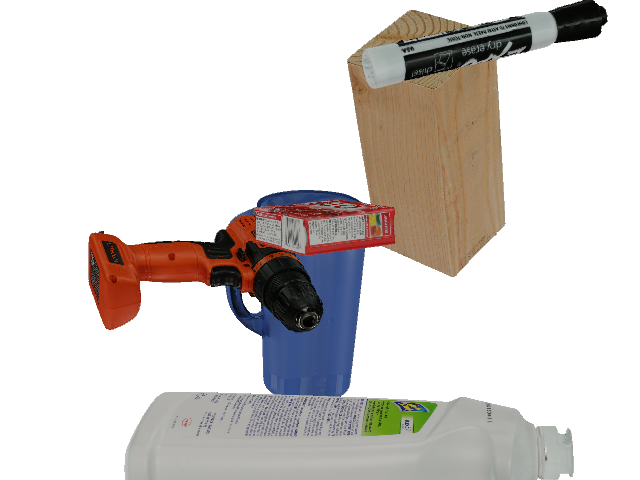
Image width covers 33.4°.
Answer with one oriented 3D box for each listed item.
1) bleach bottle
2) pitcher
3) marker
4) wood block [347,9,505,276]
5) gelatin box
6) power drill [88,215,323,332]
[{"bbox_3d":[0.020,0.129,0.627,0.251,0.068,0.102,-2,17,7],"label":"bleach bottle"},{"bbox_3d":[-0.023,0.067,1.279,0.149,0.243,0.144,10,18,24],"label":"pitcher"},{"bbox_3d":[0.079,-0.094,0.504,0.121,0.020,0.020,-15,3,-11],"label":"marker"},{"bbox_3d":[0.097,-0.082,0.930,0.091,0.206,0.090,25,54,34],"label":"wood block"},{"bbox_3d":[0.001,-0.012,0.776,0.073,0.030,0.089,-7,9,-26],"label":"gelatin box"},{"bbox_3d":[-0.106,0.036,0.955,0.187,0.057,0.185,-3,24,-22],"label":"power drill"}]
